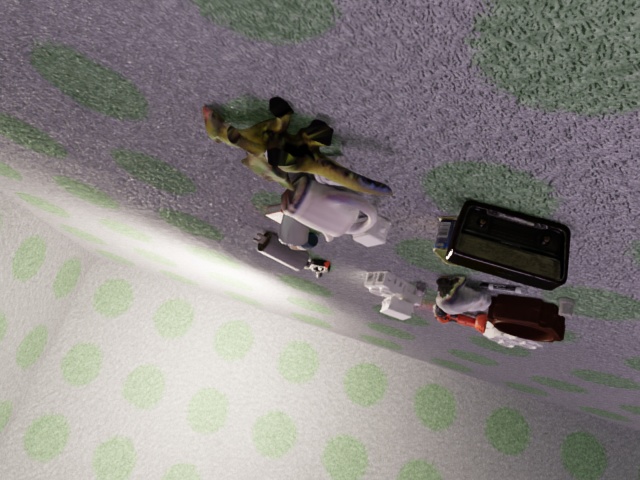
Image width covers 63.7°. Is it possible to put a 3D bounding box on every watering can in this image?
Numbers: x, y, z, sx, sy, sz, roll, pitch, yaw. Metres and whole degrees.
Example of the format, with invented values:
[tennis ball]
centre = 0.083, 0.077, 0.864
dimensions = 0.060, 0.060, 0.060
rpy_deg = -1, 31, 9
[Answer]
[watering can]
centre = 0.004, -0.064, 1.277
dimensions = 0.223, 0.105, 0.344
rpy_deg = 24, 162, -13

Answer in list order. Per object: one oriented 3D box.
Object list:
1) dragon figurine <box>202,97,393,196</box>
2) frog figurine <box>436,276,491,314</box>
[dragon figurine]
centre = -0.065, -0.162, 1.044
dimensions = 0.410, 0.123, 0.240
rpy_deg = 31, 167, -4
[frog figurine]
centre = 0.438, 0.186, 1.566
dimensions = 0.158, 0.125, 0.135
rpy_deg = 39, 136, -19
